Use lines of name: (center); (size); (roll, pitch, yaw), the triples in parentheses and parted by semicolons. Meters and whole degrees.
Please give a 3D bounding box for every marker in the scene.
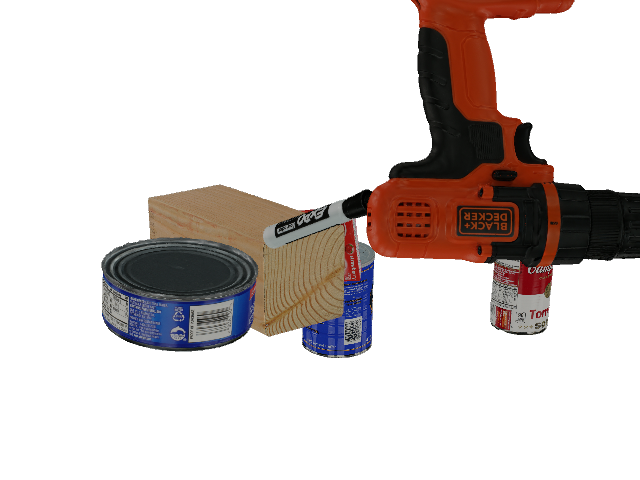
marker: (0.000, -0.016, 0.830); (0.020, 0.020, 0.121); (0, -13, -43)

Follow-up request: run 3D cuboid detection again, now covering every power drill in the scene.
power drill: (0.121, -0.078, 0.643); (0.184, 0.187, 0.057); (1, -1, -6)

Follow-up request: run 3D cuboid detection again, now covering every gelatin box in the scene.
gelatin box: (0.007, 0.006, 1.254); (0.073, 0.089, 0.030); (-3, 28, 9)

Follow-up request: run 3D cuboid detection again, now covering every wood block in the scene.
wood block: (-0.075, 0.013, 1.025); (0.090, 0.090, 0.206); (-12, 20, -36)

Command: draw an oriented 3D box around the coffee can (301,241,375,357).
coffee can: (0.024, 0.081, 1.511); (0.103, 0.140, 0.103); (0, 22, 0)

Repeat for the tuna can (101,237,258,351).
tuna can: (-0.078, 0.029, 0.592); (0.086, 0.034, 0.086); (5, 20, -2)

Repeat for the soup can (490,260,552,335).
soup can: (0.232, 0.051, 1.234); (0.068, 0.102, 0.068); (1, 17, -1)
